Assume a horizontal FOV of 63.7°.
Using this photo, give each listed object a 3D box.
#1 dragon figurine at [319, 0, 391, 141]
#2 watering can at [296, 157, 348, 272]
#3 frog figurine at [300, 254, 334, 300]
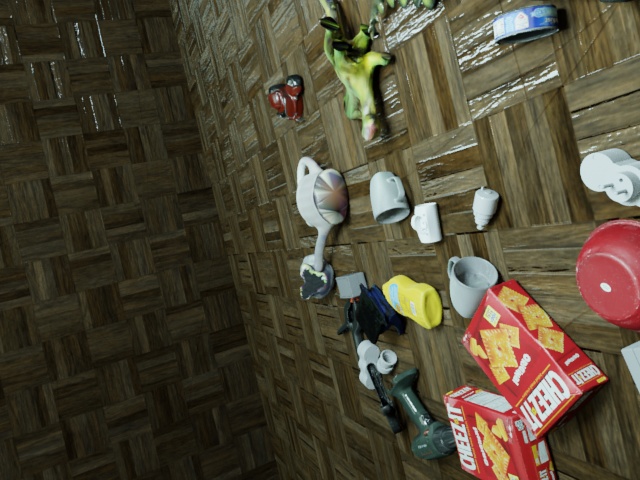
[{"bbox_3d":[0.063,-0.390,1.212,0.237,0.122,0.419,92,163,-51],"label":"dragon figurine"},{"bbox_3d":[0.005,-0.075,1.488,0.224,0.104,0.347,-5,96,66],"label":"watering can"},{"bbox_3d":[-0.007,0.110,1.661,0.161,0.122,0.136,-55,-52,-73],"label":"frog figurine"}]
